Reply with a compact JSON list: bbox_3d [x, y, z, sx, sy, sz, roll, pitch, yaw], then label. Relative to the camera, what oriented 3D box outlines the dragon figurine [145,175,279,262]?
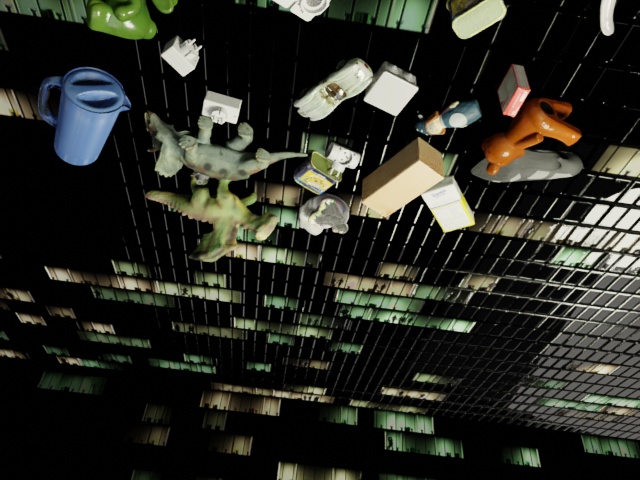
[{"bbox_3d":[-0.305,-0.053,1.403,0.410,0.248,0.119,-6,144,10],"label":"dragon figurine"}]

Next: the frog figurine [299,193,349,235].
[{"bbox_3d":[0.004,-0.074,1.470,0.138,0.122,0.160,-5,-175,-18],"label":"frog figurine"}]

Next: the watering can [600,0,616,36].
[{"bbox_3d":[0.487,-0.513,0.840,0.221,0.106,0.343,-29,129,34],"label":"watering can"}]
